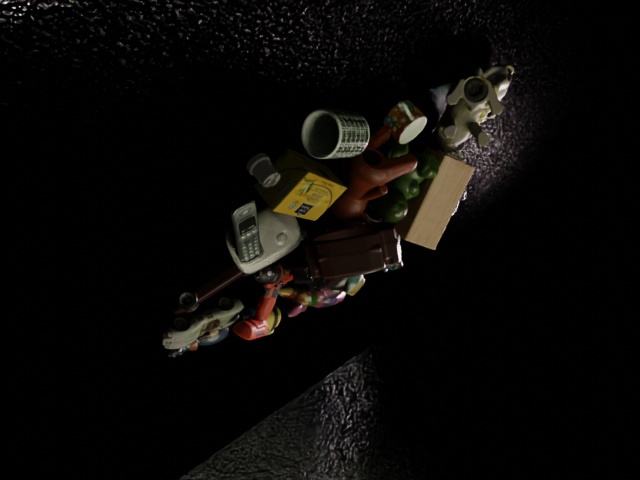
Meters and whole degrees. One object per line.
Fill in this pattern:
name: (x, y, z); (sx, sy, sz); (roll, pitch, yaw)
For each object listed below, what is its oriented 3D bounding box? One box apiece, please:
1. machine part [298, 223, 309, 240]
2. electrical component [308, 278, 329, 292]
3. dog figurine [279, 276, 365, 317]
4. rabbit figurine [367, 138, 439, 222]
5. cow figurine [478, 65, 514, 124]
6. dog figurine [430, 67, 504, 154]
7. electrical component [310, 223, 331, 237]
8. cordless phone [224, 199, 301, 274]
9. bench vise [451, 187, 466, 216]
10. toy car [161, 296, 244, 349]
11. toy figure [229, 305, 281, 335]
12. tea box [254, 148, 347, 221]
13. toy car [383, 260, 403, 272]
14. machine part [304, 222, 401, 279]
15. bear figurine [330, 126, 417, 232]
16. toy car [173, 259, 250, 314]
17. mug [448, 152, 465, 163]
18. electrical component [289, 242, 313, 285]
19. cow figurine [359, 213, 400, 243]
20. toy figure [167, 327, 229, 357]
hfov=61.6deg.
machine part: (-0.085, 0.009, 1.140); (0.084, 0.039, 0.139); (-16, 168, -46)
electrical component: (0.023, 0.053, 1.360); (0.115, 0.058, 0.134); (-56, 179, -37)
dog figurine: (-0.009, 0.134, 1.459); (0.219, 0.108, 0.191); (-16, 164, -41)
rabbit figurine: (0.155, -0.111, 1.164); (0.159, 0.121, 0.170); (-33, -148, 56)
cow figurine: (0.379, -0.323, 1.226); (0.098, 0.068, 0.167); (-38, 162, -21)
dog figurine: (0.307, -0.280, 1.190); (0.190, 0.121, 0.172); (-115, -132, -82)
electrical component: (-0.003, -0.004, 1.307); (0.063, 0.021, 0.094); (-29, 158, -24)
cordless phone: (-0.107, -0.033, 0.985); (0.146, 0.089, 0.184); (-31, 154, -21)
bench vise: (0.264, -0.094, 1.399); (0.224, 0.129, 0.240); (-22, 168, 7)
toy car: (-0.265, 0.188, 1.215); (0.202, 0.056, 0.073); (-24, 155, -37)
toy figure: (-0.166, 0.207, 1.396); (0.089, 0.082, 0.180); (-42, 157, 14)
tea box: (-0.032, -0.097, 0.991); (0.098, 0.068, 0.169); (-46, 160, 17)
toy car: (0.181, 0.035, 1.599); (0.103, 0.109, 0.161); (-23, 152, 5)
machine part: (0.075, 0.021, 1.181); (0.202, 0.087, 0.201); (-12, -174, 10)
bear figurine: (0.092, -0.115, 1.096); (0.132, 0.120, 0.195); (-33, 161, -27)
toy car: (-0.213, 0.084, 1.090); (0.202, 0.053, 0.089); (-33, 179, -13)
mug: (0.293, -0.186, 1.317); (0.107, 0.110, 0.080); (-20, 118, -23)
electrical component: (-0.039, 0.066, 1.276); (0.048, 0.075, 0.119); (-2, 143, 10)
cow figurine: (0.138, -0.005, 1.388); (0.195, 0.127, 0.085); (8, 127, -49)
toy figure: (-0.291, 0.231, 1.264); (0.154, 0.058, 0.064); (-15, 144, -38)
